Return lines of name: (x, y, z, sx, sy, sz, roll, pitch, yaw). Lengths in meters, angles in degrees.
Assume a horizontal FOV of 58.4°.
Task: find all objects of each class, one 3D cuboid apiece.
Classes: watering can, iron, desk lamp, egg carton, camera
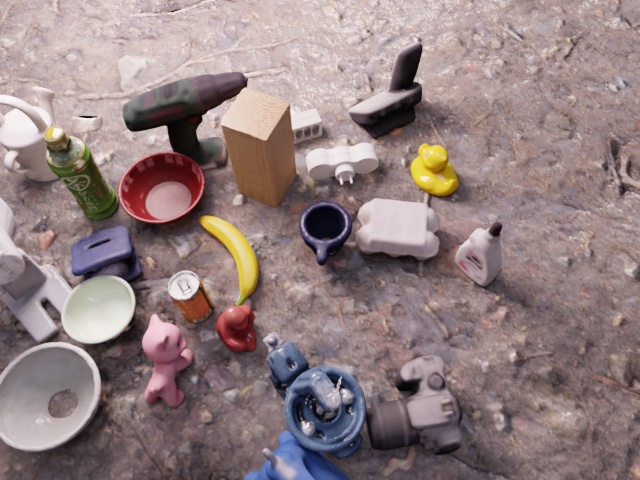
watering can: (-0.548, -0.209, 1.076, 0.101, 0.194, 0.172, -9, 62, -4)
iron: (0.014, 0.376, 0.789, 0.257, 0.141, 0.119, 35, 68, 18)
desk lamp: (-0.507, 0.038, 0.933, 0.203, 0.214, 0.118, 41, 70, 20)
egg carton: (0.141, -0.018, 1.036, 0.150, 0.069, 0.107, 5, 62, 4)
camera: (0.137, 0.257, 0.873, 0.137, 0.101, 0.143, -10, 62, -4)

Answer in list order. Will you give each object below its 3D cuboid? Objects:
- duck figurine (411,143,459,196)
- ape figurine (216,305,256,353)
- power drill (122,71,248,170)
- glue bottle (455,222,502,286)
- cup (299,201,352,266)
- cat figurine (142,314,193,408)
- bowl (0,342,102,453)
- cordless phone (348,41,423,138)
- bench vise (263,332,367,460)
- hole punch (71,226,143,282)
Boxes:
duck figurine: (0.223, -0.140, 1.091, 0.077, 0.086, 0.104, -36, 67, -17)
ape figurine: (-0.137, 0.139, 0.944, 0.076, 0.092, 0.078, 25, 65, 13)
power drill: (-0.236, -0.220, 1.070, 0.229, 0.208, 0.075, -11, 62, -5)
glue bottle: (0.275, 0.015, 0.959, 0.078, 0.173, 0.037, 40, 70, 20)
cup: (0.009, 0.004, 1.012, 0.091, 0.095, 0.118, 4, 62, 3)
cat figurine: (-0.248, 0.188, 0.905, 0.067, 0.118, 0.128, 4, 62, 3)
bowl: (-0.416, 0.250, 0.898, 0.167, 0.075, 0.167, 0, 62, 1)
cordless phone: (0.133, -0.302, 1.122, 0.148, 0.185, 0.094, -31, 66, -15)
bench vise: (-0.023, 0.219, 0.827, 0.207, 0.220, 0.122, 30, 67, 16)
hole punch: (-0.383, 0.025, 1.008, 0.109, 0.091, 0.101, -23, 64, -11)
